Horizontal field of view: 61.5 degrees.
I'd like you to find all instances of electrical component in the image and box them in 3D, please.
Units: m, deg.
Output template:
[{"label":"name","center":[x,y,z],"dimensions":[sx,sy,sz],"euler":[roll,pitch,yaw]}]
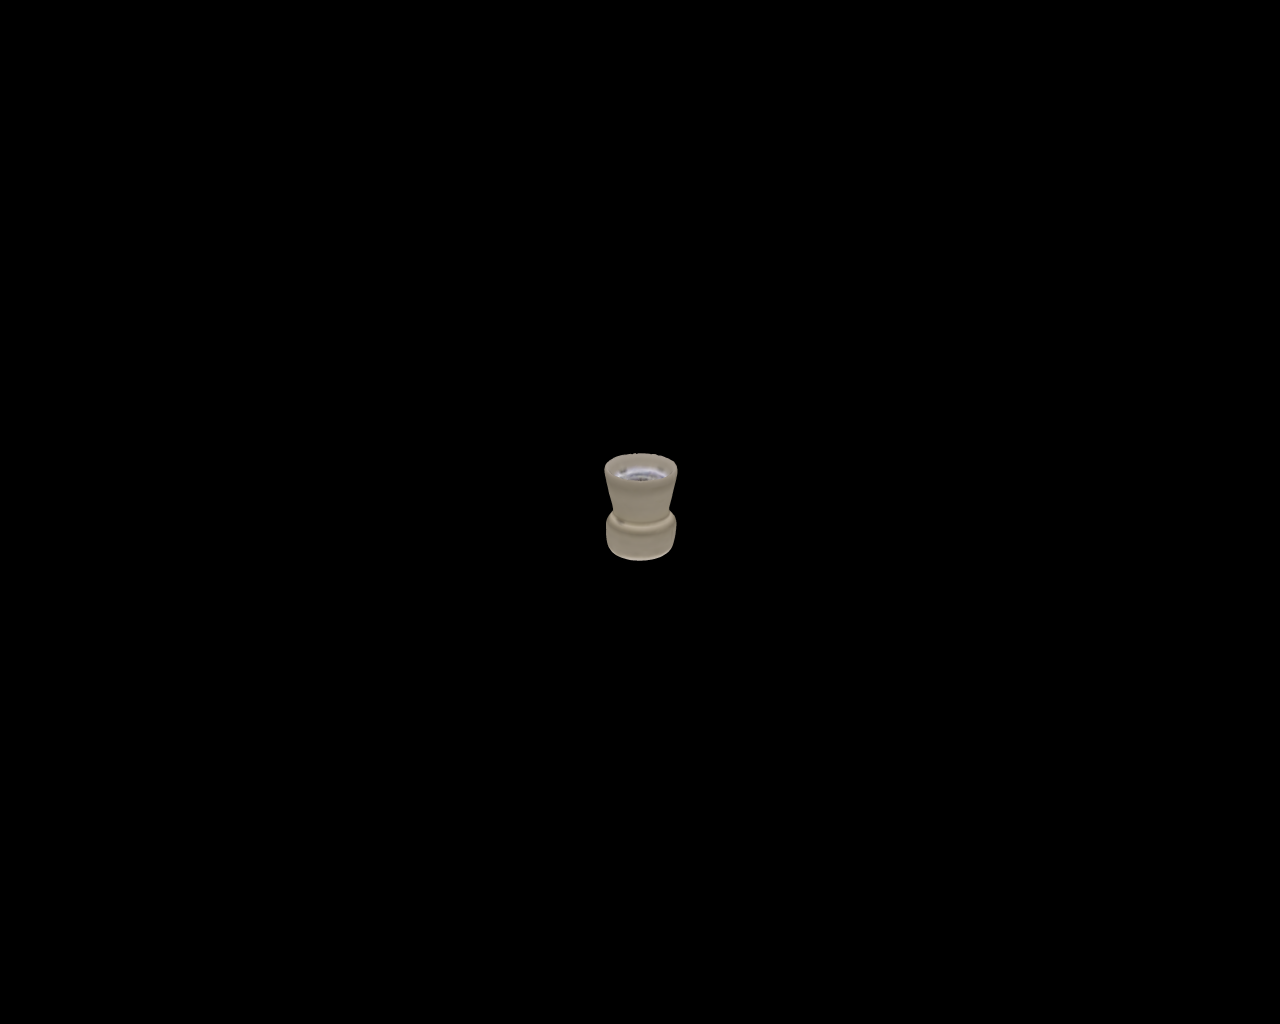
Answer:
[{"label":"electrical component","center":[0.001,-0.003,0.650],"dimensions":[0.045,0.055,0.045],"euler":[0,25,0]}]
